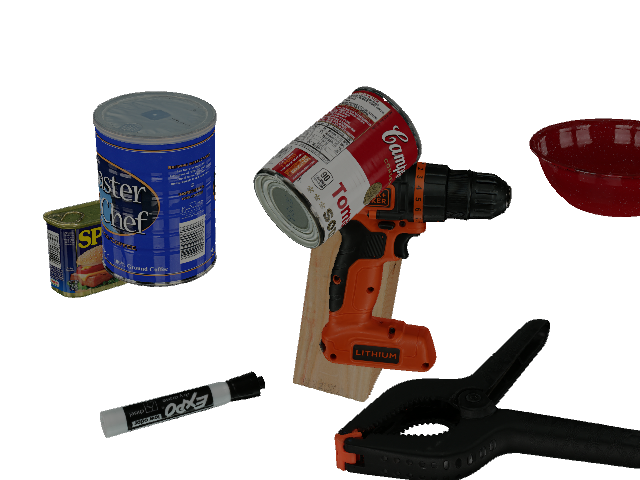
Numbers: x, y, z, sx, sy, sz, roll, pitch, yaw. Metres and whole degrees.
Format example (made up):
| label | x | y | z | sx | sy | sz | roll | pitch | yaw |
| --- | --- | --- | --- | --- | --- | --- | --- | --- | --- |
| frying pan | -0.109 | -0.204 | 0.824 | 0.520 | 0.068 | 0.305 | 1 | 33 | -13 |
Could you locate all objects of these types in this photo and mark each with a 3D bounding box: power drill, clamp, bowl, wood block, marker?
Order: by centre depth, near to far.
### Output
| label | x | y | z | sx | sy | sz | roll | pitch | yaw |
| --- | --- | --- | --- | --- | --- | --- | --- | --- | --- |
| clamp | 0.109 | 0.118 | 0.755 | 0.210 | 0.036 | 0.164 | -9 | 29 | -8 |
| marker | -0.097 | 0.117 | 0.767 | 0.121 | 0.020 | 0.020 | -13 | 4 | -20 |
| power drill | 0.071 | 0.021 | 0.950 | 0.184 | 0.188 | 0.057 | 5 | 17 | 10 |
| bowl | 0.274 | -0.064 | 0.989 | 0.162 | 0.055 | 0.162 | -2 | 24 | 1 |
| wood block | 0.034 | 0.063 | 1.199 | 0.090 | 0.206 | 0.090 | 14 | 24 | 12 |

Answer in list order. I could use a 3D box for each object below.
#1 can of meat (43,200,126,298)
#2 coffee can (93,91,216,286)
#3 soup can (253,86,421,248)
| label | x | y | z | sx | sy | sz | roll | pitch | yaw |
| --- | --- | --- | --- | --- | --- | --- | --- | --- | --- |
| can of meat | -0.244 | 0.007 | 1.148 | 0.058 | 0.084 | 0.101 | 19 | 26 | 41 |
| coffee can | -0.141 | -0.046 | 0.924 | 0.103 | 0.140 | 0.103 | 2 | 29 | -1 |
| soup can | 0.012 | -0.051 | 0.743 | 0.102 | 0.068 | 0.069 | -41 | 18 | -22 |
